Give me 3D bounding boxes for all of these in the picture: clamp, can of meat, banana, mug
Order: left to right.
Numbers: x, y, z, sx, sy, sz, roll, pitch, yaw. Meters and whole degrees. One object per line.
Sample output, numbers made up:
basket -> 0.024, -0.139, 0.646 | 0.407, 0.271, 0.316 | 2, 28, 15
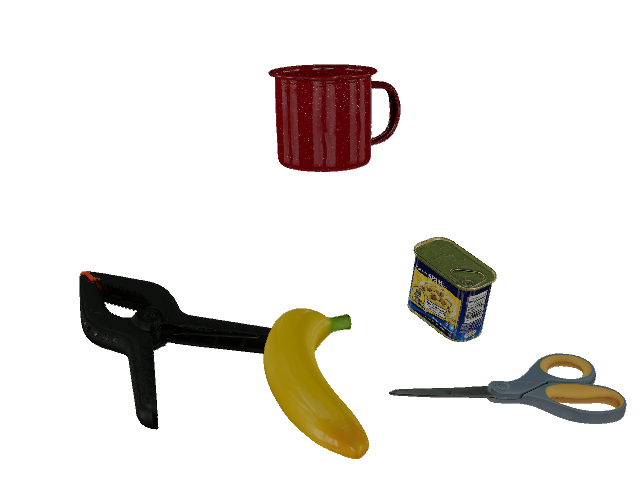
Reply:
clamp -> -0.149, 0.083, 1.002 | 0.164, 0.036, 0.210 | -22, 42, -35
banana -> -0.006, 0.092, 0.765 | 0.069, 0.037, 0.198 | -2, 23, -1
mug -> 0.014, -0.107, 0.922 | 0.117, 0.081, 0.093 | -7, 17, -20
can of meat -> 0.151, 0.059, 1.247 | 0.057, 0.084, 0.102 | -20, 41, -33

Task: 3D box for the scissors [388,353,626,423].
scissors -> 0.161, 0.120, 0.921 | 0.202, 0.016, 0.096 | 9, 28, 2
